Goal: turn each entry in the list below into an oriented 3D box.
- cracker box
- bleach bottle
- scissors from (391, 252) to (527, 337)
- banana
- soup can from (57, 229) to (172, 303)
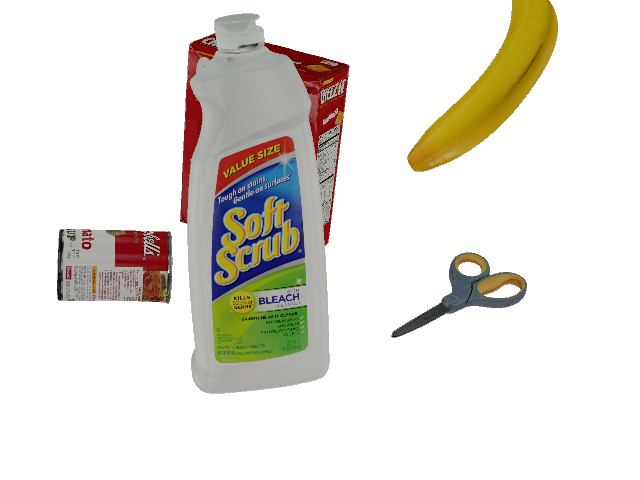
[{"bbox_3d":[-0.066,-0.101,1.159,0.164,0.214,0.072,19,30,22],"label":"cracker box"},{"bbox_3d":[-0.051,-0.024,0.718,0.102,0.251,0.068,-6,22,-3],"label":"bleach bottle"},{"bbox_3d":[0.136,0.055,1.157,0.201,0.016,0.096,-10,41,-30],"label":"scissors"},{"bbox_3d":[0.137,-0.128,0.826,0.070,0.197,0.037,2,-37,49],"label":"banana"},{"bbox_3d":[-0.191,0.024,0.991,0.102,0.068,0.068,2,0,-12],"label":"soup can"}]
